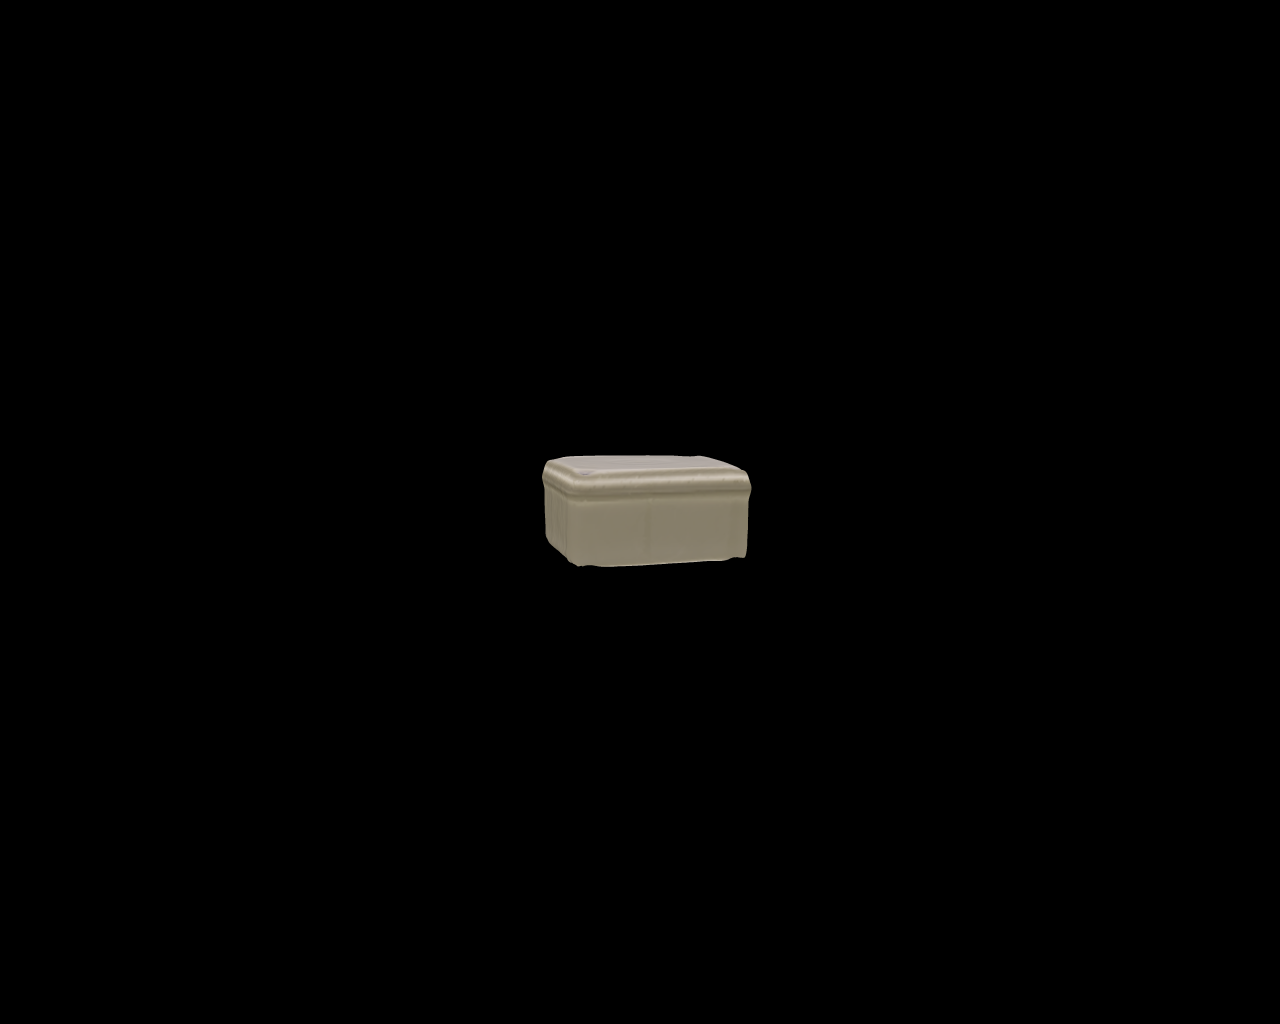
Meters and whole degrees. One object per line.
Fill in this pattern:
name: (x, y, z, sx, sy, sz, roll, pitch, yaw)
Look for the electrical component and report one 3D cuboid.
electrical component: (0.001, -0.003, 0.650, 0.109, 0.056, 0.109, -2, 8, -14)
